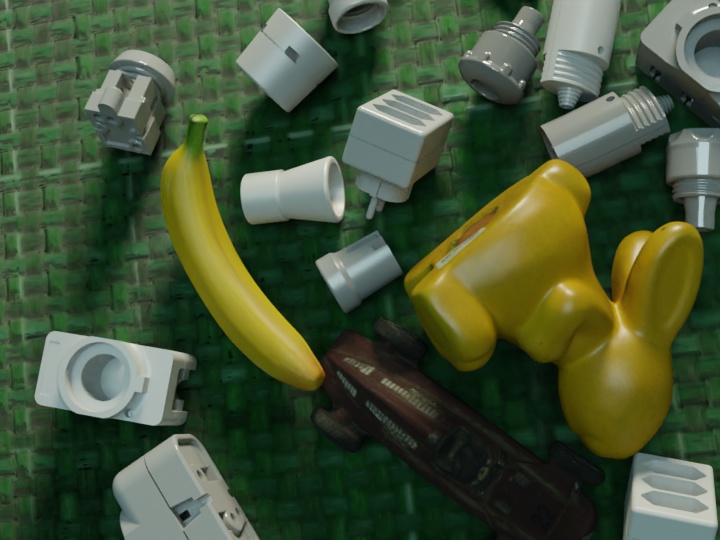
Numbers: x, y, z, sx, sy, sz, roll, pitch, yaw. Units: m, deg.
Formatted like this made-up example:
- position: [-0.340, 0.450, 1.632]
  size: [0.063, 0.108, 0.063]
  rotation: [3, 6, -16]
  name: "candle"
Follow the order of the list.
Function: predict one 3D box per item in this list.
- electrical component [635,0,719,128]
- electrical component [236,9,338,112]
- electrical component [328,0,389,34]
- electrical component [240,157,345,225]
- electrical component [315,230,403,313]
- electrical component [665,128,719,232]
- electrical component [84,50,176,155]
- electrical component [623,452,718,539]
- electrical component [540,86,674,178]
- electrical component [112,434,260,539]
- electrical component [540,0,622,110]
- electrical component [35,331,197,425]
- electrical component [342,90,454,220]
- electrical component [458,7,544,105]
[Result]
- position: [0.224, -0.129, 0.675]
  size: [0.089, 0.056, 0.050]
  rotation: [43, 91, 13]
  name: "electrical component"
- position: [-0.051, -0.140, 0.729]
  size: [0.055, 0.055, 0.047]
  rotation: [45, 95, 13]
  name: "electrical component"
- position: [-0.006, -0.191, 0.735]
  size: [0.040, 0.040, 0.046]
  rotation: [-20, 74, 7]
  name: "electrical component"
- position: [-0.047, -0.050, 0.722]
  size: [0.065, 0.044, 0.044]
  rotation: [-5, 81, 14]
  name: "electrical component"
- position: [0.000, 0.000, 0.706]
  size: [0.046, 0.040, 0.040]
  rotation: [-31, 78, -1]
  name: "electrical component"
- position: [0.213, -0.056, 0.673]
  size: [0.043, 0.043, 0.062]
  rotation: [2, 84, 11]
  name: "electrical component"
- position: [-0.157, -0.117, 0.743]
  size: [0.048, 0.066, 0.055]
  rotation: [12, 65, 12]
  name: "electrical component"
- position: [0.181, 0.161, 0.640]
  size: [0.047, 0.065, 0.076]
  rotation: [9, 112, 12]
  name: "electrical component"
- position: [0.161, -0.090, 0.687]
  size: [0.081, 0.043, 0.043]
  rotation: [-25, 78, 6]
  name: "electrical component"
- position: [-0.114, 0.162, 0.696]
  size: [0.059, 0.054, 0.095]
  rotation: [-35, 77, 4]
  name: "electrical component"
- position: [0.142, -0.144, 0.698]
  size: [0.043, 0.043, 0.081]
  rotation: [11, 84, 12]
  name: "electrical component"
- position: [-0.163, 0.072, 0.717]
  size: [0.089, 0.056, 0.050]
  rotation: [8, 83, 11]
  name: "electrical component"
- position: [0.020, -0.069, 0.703]
  size: [0.047, 0.066, 0.076]
  rotation: [25, 116, 13]
  name: "electrical component"
- position: [0.098, -0.143, 0.707]
  size: [0.048, 0.048, 0.062]
  rotation: [31, 82, 13]
  name: "electrical component"
